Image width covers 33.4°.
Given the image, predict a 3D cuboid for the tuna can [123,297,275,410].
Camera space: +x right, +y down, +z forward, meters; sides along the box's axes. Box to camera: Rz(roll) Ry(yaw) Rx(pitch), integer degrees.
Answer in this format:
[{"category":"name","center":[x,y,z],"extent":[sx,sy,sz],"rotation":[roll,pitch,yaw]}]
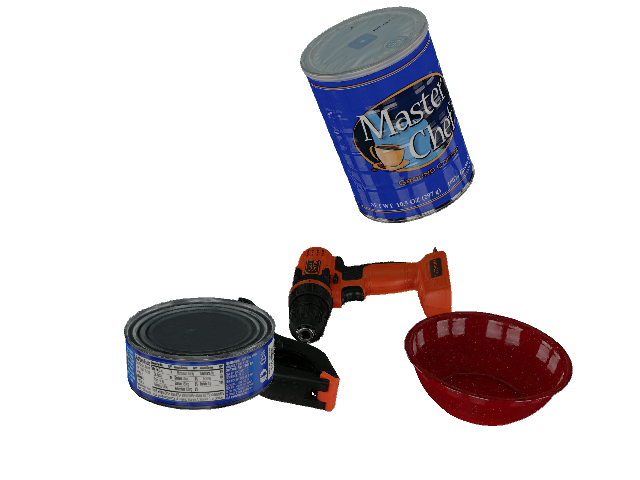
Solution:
[{"category":"tuna can","center":[-0.068,0.064,0.611],"extent":[0.086,0.034,0.086],"rotation":[0,19,0]}]

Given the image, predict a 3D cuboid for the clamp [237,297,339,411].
[{"category":"clamp","center":[-0.048,0.095,0.918],"extent":[0.172,0.039,0.120],"rotation":[22,31,26]}]

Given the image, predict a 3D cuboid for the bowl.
[{"category":"bowl","center":[0.159,0.131,1.036],"extent":[0.162,0.055,0.162],"rotation":[4,26,-2]}]

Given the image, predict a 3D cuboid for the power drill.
[{"category":"power drill","center":[0.057,0.062,1.241],"extent":[0.187,0.057,0.184],"rotation":[0,28,4]}]

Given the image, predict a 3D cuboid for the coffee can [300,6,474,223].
[{"category":"coffee can","center":[0.055,-0.100,0.854],"extent":[0.103,0.140,0.103],"rotation":[-17,32,11]}]
